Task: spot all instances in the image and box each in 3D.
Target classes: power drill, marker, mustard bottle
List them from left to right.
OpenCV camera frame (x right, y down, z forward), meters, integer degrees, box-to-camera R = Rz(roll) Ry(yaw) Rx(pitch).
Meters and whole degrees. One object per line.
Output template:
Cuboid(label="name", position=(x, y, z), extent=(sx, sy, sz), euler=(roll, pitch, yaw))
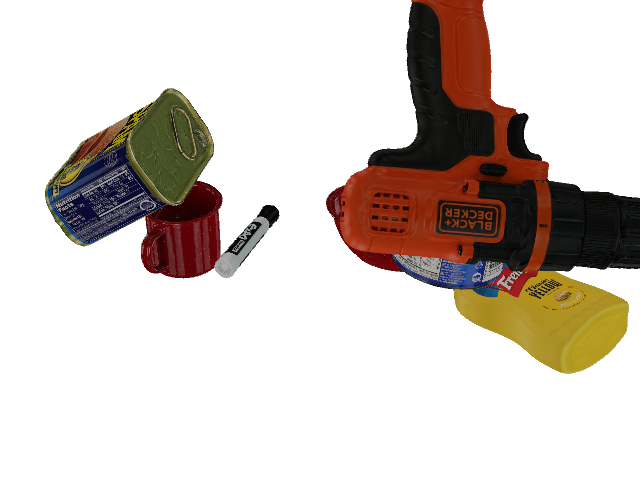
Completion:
Cuboid(label="marker", position=(-0.066, -0.002, 0.997), extent=(0.020, 0.020, 0.121), euler=(0, 27, 21))
Cuboid(label="mustard bottle", position=(0.183, 0.052, 0.996), extent=(0.096, 0.058, 0.192), euler=(-28, 38, -30))
Cuboid(label="power drill", position=(0.108, -0.077, 0.587), extent=(0.184, 0.187, 0.057), euler=(4, 0, -5))

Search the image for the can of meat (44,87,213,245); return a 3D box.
Cuboid(label="can of meat", position=(-0.131, -0.049, 0.732), extent=(0.084, 0.057, 0.102), euler=(-25, 23, 26))

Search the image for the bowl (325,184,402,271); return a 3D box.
Cuboid(label="bowl", position=(0.083, -0.011, 1.143), extent=(0.162, 0.055, 0.162), euler=(5, 25, -2))

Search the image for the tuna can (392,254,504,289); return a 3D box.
Cuboid(label="tuna can", position=(0.096, 0.002, 0.792), extent=(0.086, 0.034, 0.086), euler=(6, 28, -3))

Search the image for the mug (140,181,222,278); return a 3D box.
Cuboid(label="mug", position=(-0.161, -0.005, 1.204), extent=(0.093, 0.081, 0.117), euler=(16, 38, 23))
